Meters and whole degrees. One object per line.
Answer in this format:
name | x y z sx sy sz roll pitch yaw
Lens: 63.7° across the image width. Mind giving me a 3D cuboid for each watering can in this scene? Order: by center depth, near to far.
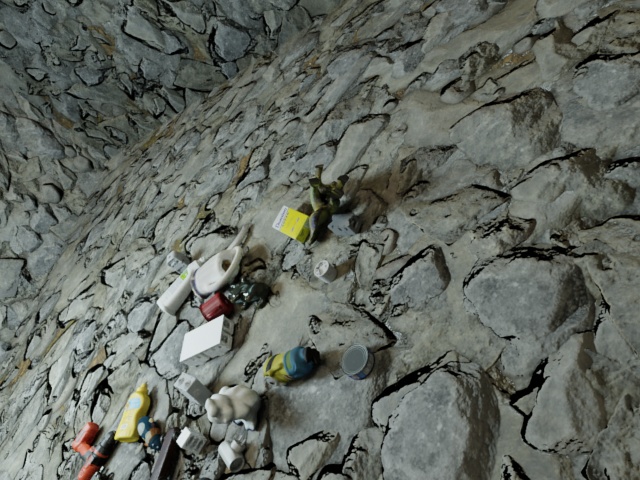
watering can | -0.363 0.088 1.922 0.222 0.103 0.355 -34 23 23

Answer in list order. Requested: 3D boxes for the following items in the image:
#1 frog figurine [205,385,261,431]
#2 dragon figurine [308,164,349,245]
frog figurine | -0.242 0.443 1.397 0.157 0.123 0.139 43 -9 -35
dragon figurine | 0.005 -0.082 1.637 0.122 0.237 0.420 15 43 6
